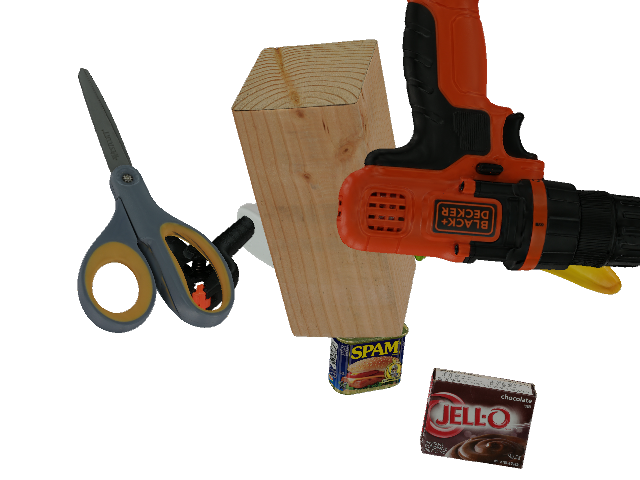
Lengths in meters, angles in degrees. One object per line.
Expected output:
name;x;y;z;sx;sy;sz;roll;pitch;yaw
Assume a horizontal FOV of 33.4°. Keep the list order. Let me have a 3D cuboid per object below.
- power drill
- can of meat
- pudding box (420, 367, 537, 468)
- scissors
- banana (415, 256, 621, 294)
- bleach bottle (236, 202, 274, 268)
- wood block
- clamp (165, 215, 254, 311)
power drill;0.106;-0.077;0.589;0.184;0.187;0.057;4;0;-5
can of meat;0.061;0.152;1.415;0.102;0.084;0.057;-6;26;-21
pudding box;0.170;0.192;1.155;0.113;0.090;0.039;7;21;3
scissors;-0.127;-0.022;0.631;0.096;0.202;0.016;-26;-25;-33
banana;0.195;0.015;1.037;0.198;0.037;0.069;8;46;21
bleach bottle;0.025;-0.050;1.298;0.250;0.068;0.103;-30;44;-33
wood block;0.009;-0.033;0.795;0.090;0.206;0.090;-1;37;17
clamp;-0.114;0.019;1.081;0.120;0.039;0.171;-11;34;-11
